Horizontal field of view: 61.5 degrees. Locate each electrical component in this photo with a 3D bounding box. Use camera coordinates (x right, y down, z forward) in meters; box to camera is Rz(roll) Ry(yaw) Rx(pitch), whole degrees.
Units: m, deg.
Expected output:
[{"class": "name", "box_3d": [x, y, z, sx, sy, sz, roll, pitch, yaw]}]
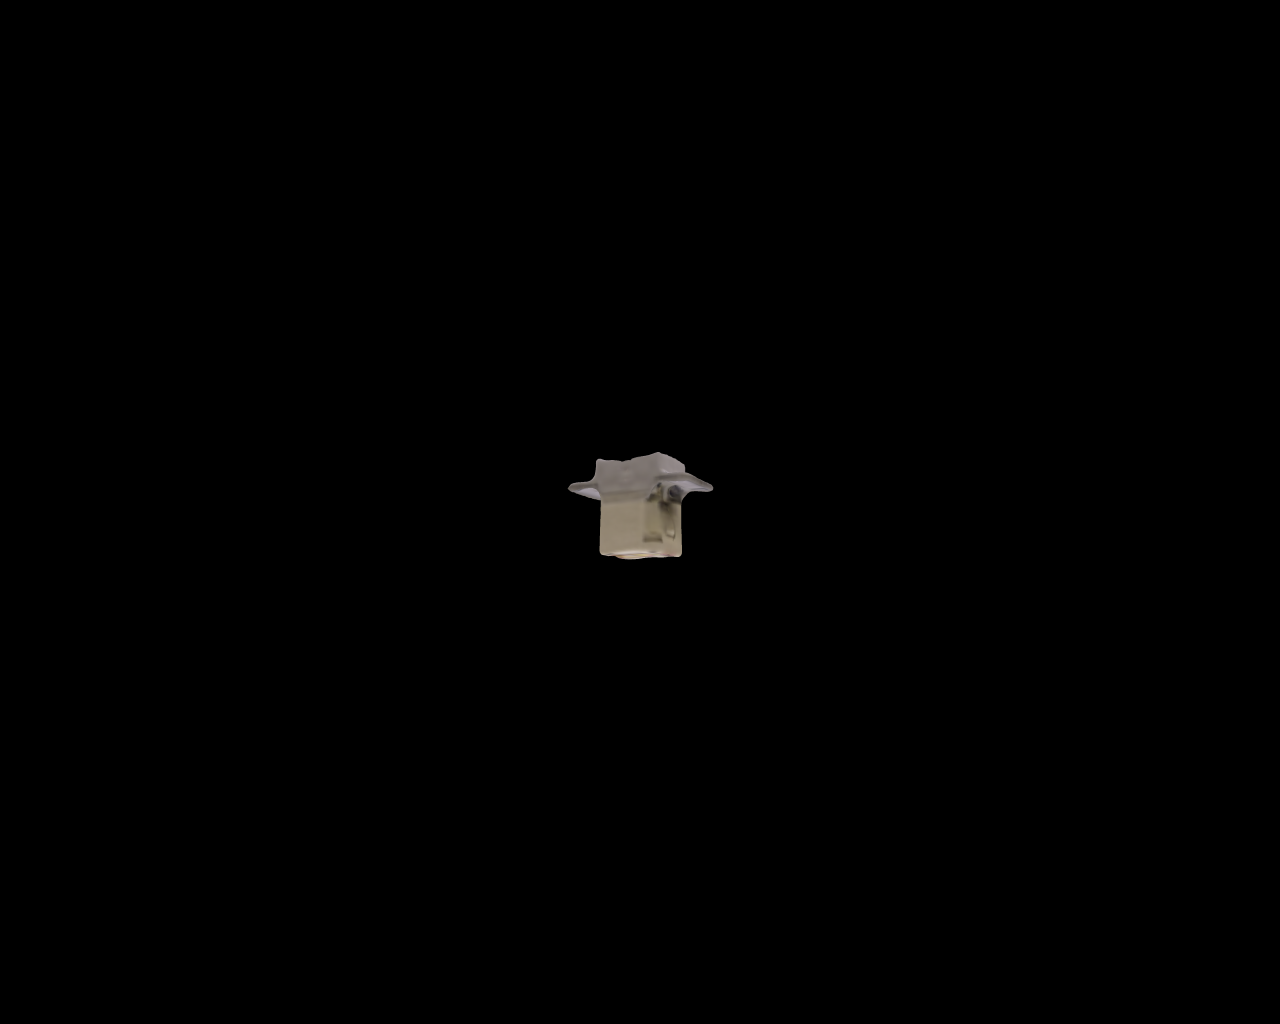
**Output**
[{"class": "electrical component", "box_3d": [0.001, -0.003, 0.650, 0.081, 0.063, 0.042, -5, -11, 28]}]
